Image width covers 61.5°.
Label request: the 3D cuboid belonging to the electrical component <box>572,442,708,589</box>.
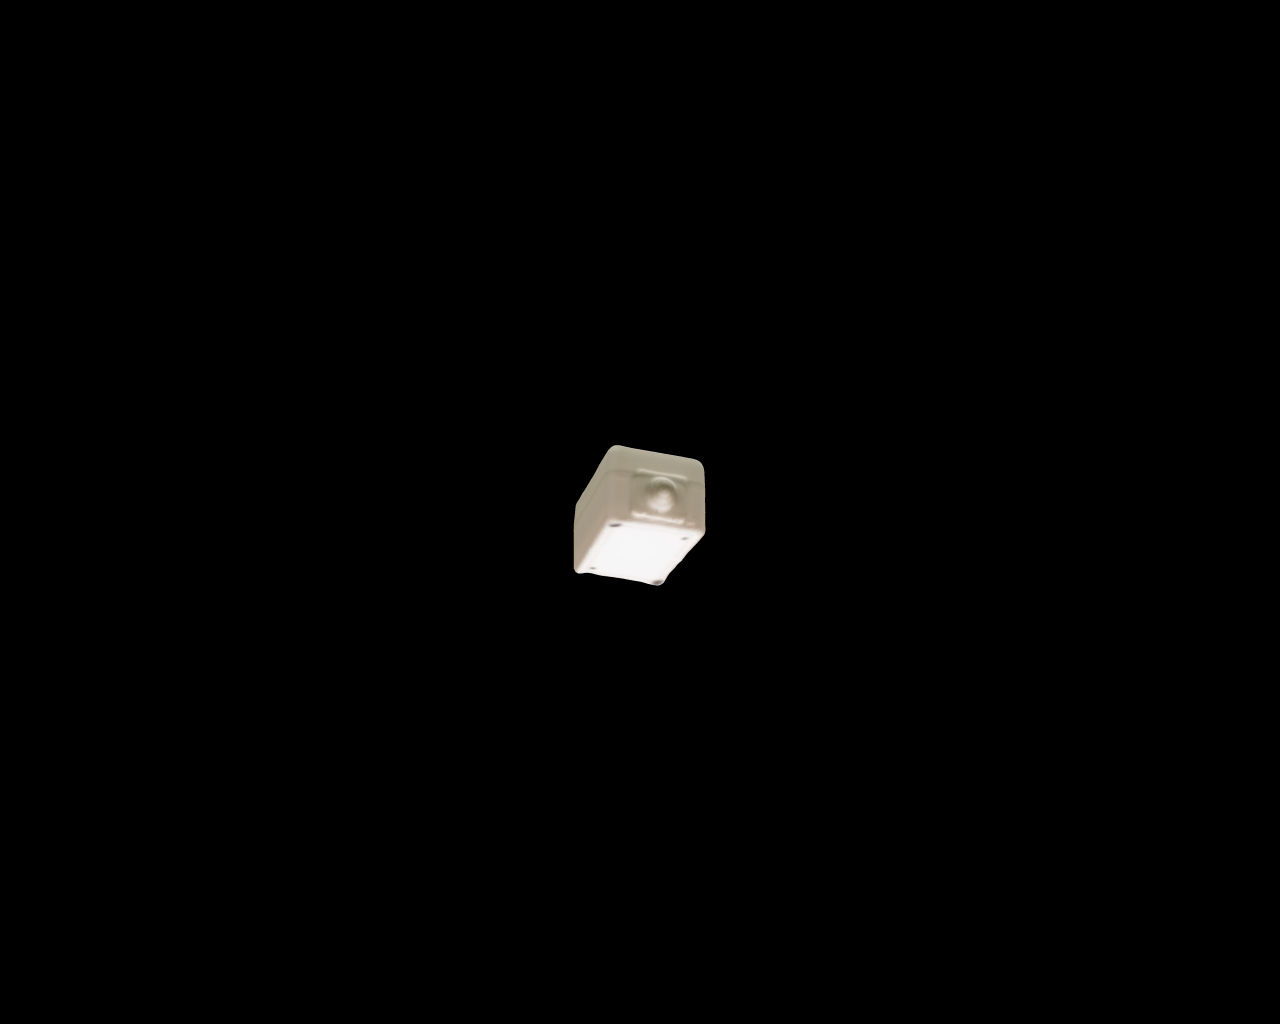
[{"bbox_3d":[0.001,-0.003,0.650,0.062,0.061,0.096,9,-30,-17],"label":"electrical component"}]
